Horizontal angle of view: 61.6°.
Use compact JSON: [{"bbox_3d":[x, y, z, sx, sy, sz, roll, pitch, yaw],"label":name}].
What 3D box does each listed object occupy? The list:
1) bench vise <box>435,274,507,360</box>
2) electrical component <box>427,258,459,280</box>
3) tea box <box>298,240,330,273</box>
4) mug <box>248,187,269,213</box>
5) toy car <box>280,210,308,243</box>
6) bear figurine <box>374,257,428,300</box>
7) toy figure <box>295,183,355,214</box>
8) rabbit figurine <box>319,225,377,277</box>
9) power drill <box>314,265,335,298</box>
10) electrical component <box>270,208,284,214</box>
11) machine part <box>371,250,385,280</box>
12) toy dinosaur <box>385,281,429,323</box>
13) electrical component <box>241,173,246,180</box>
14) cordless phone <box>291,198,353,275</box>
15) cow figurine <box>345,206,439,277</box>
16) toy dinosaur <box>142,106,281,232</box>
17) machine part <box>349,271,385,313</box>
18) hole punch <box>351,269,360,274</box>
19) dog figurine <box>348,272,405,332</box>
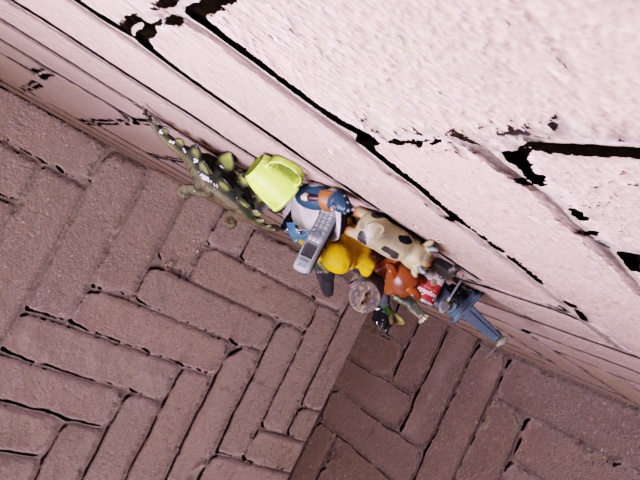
[{"bbox_3d":[0.395,0.192,1.427,0.241,0.129,0.223,43,-173,15],"label":"bench vise"},{"bbox_3d":[0.294,0.068,1.287,0.063,0.021,0.094,33,160,0],"label":"electrical component"},{"bbox_3d":[-0.003,-0.004,1.426,0.170,0.098,0.068,48,176,38],"label":"tea box"},{"bbox_3d":[-0.192,-0.133,1.494,0.107,0.081,0.109,33,177,15],"label":"mug"},{"bbox_3d":[-0.022,-0.041,1.344,0.103,0.109,0.162,41,164,-22],"label":"toy car"},{"bbox_3d":[0.187,0.091,1.259,0.120,0.132,0.196,43,-151,0],"label":"bear figurine"},{"bbox_3d":[0.009,-0.084,1.092,0.155,0.064,0.057,13,129,50],"label":"toy figure"},{"bbox_3d":[0.052,0.020,1.241,0.162,0.121,0.173,25,-154,13],"label":"rabbit figurine"},{"bbox_3d":[0.009,0.056,1.758,0.086,0.231,0.207,-8,-169,8],"label":"power drill"},{"bbox_3d":[-0.118,-0.107,1.585,0.078,0.045,0.102,-3,167,18],"label":"electrical component"},{"bbox_3d":[0.148,0.043,1.501,0.201,0.087,0.202,30,175,-30],"label":"machine part"},{"bbox_3d":[0.269,0.136,1.701,0.192,0.131,0.405,45,179,-11],"label":"toy dinosaur"},{"bbox_3d":[-0.122,-0.144,1.201,0.119,0.047,0.074,22,172,48],"label":"electrical component"},{"bbox_3d":[-0.025,-0.018,1.186,0.147,0.184,0.088,23,169,35],"label":"cordless phone"},{"bbox_3d":[0.161,0.007,1.124,0.195,0.085,0.127,31,180,-26],"label":"cow figurine"},{"bbox_3d":[-0.265,-0.153,1.343,0.471,0.105,0.199,36,150,-26],"label":"toy dinosaur"},{"bbox_3d":[0.119,0.124,1.320,0.079,0.079,0.243,26,-170,8],"label":"machine part"},{"bbox_3d":[0.122,0.051,1.709,0.142,0.092,0.116,32,170,-14],"label":"hole punch"},{"bbox_3d":[0.197,0.196,1.791,0.219,0.108,0.191,57,-155,-9],"label":"dog figurine"}]
